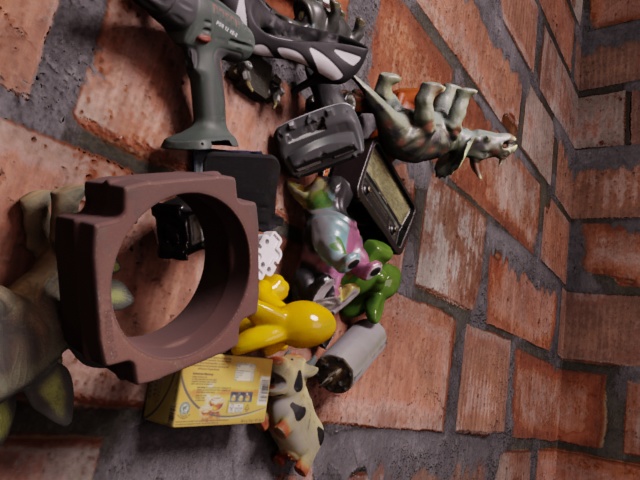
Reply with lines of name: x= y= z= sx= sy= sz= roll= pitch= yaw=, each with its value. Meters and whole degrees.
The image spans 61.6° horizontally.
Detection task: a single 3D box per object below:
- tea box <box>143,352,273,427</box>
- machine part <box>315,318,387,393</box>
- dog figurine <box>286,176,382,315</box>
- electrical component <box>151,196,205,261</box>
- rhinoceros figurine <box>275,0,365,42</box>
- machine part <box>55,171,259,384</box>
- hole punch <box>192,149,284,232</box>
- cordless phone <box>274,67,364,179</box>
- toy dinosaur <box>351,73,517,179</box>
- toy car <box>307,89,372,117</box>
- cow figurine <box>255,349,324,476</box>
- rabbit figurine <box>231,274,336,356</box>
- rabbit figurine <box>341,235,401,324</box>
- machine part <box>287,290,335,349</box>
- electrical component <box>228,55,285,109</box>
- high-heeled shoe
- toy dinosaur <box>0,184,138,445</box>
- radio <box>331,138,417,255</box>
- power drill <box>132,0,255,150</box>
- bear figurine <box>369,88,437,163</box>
tea box: x=-0.150 y=0.205 z=0.750 sx=0.169 sy=0.068 sz=0.098 roll=23 pitch=71 yaw=-48
machine part: x=0.061 y=0.211 z=0.995 sx=0.243 sy=0.079 sz=0.079 roll=-31 pitch=113 yaw=-58
dog figurine: x=-0.002 y=-0.003 z=0.908 sx=0.108 sy=0.191 sz=0.219 roll=17 pitch=34 yaw=-48
electrical component: x=-0.155 y=-0.026 z=0.686 sx=0.119 sy=0.048 sz=0.074 roll=-39 pitch=129 yaw=-58
rhinoceros figurine: x=-0.005 y=-0.364 z=0.933 sx=0.190 sy=0.073 sz=0.112 roll=-6 pitch=129 yaw=-50
machine part: x=-0.162 y=0.031 z=0.566 sx=0.201 sy=0.087 sz=0.201 roll=-14 pitch=111 yaw=-49
hole punch: x=-0.125 y=-0.075 z=0.764 sx=0.142 sy=0.092 sz=0.115 roll=-1 pitch=111 yaw=-28
cordless phone: x=-0.016 y=-0.210 z=0.904 sx=0.088 sy=0.147 sz=0.184 roll=34 pitch=37 yaw=-79
toy dinosaur: x=0.193 y=-0.207 z=1.025 sx=0.405 sy=0.131 sz=0.192 roll=-2 pitch=111 yaw=-31
toy car: x=0.063 y=-0.260 z=1.017 sx=0.202 sy=0.089 sz=0.053 roll=-16 pitch=106 yaw=-50
cow figurine: x=-0.044 y=0.268 z=0.872 sx=0.127 sy=0.086 sz=0.194 roll=-48 pitch=129 yaw=-44
rabbit figurine: x=-0.064 y=0.112 z=0.781 sx=0.162 sy=0.173 sz=0.121 roll=12 pitch=83 yaw=-56
rabbit figurine: x=0.101 y=0.079 z=1.034 sx=0.170 sy=0.121 sz=0.159 roll=23 pitch=78 yaw=-46
machine part: x=-0.013 y=0.128 z=0.953 sx=0.084 sy=0.039 sz=0.138 roll=-50 pitch=125 yaw=-47
electrical component: x=-0.097 y=-0.253 z=0.849 sx=0.102 sy=0.045 sz=0.078 roll=34 pitch=65 yaw=-47
high-heeled shoe: x=-0.044 y=-0.330 z=0.812 sx=0.248 sy=0.145 sz=0.086 roll=49 pitch=28 yaw=-26
toy dinosaur: x=-0.305 y=0.097 z=0.525 sx=0.471 sy=0.105 sz=0.198 roll=-53 pitch=128 yaw=-40
radio: x=0.106 y=-0.076 z=1.048 sx=0.229 sy=0.073 sz=0.131 roll=49 pitch=53 yaw=-43
power drill: x=-0.168 y=-0.220 z=0.698 sx=0.232 sy=0.086 sz=0.207 roll=-22 pitch=110 yaw=-64
bear figurine: x=0.174 y=-0.229 z=1.133 sx=0.120 sy=0.132 sz=0.196 roll=85 pitch=21 yaw=-54
